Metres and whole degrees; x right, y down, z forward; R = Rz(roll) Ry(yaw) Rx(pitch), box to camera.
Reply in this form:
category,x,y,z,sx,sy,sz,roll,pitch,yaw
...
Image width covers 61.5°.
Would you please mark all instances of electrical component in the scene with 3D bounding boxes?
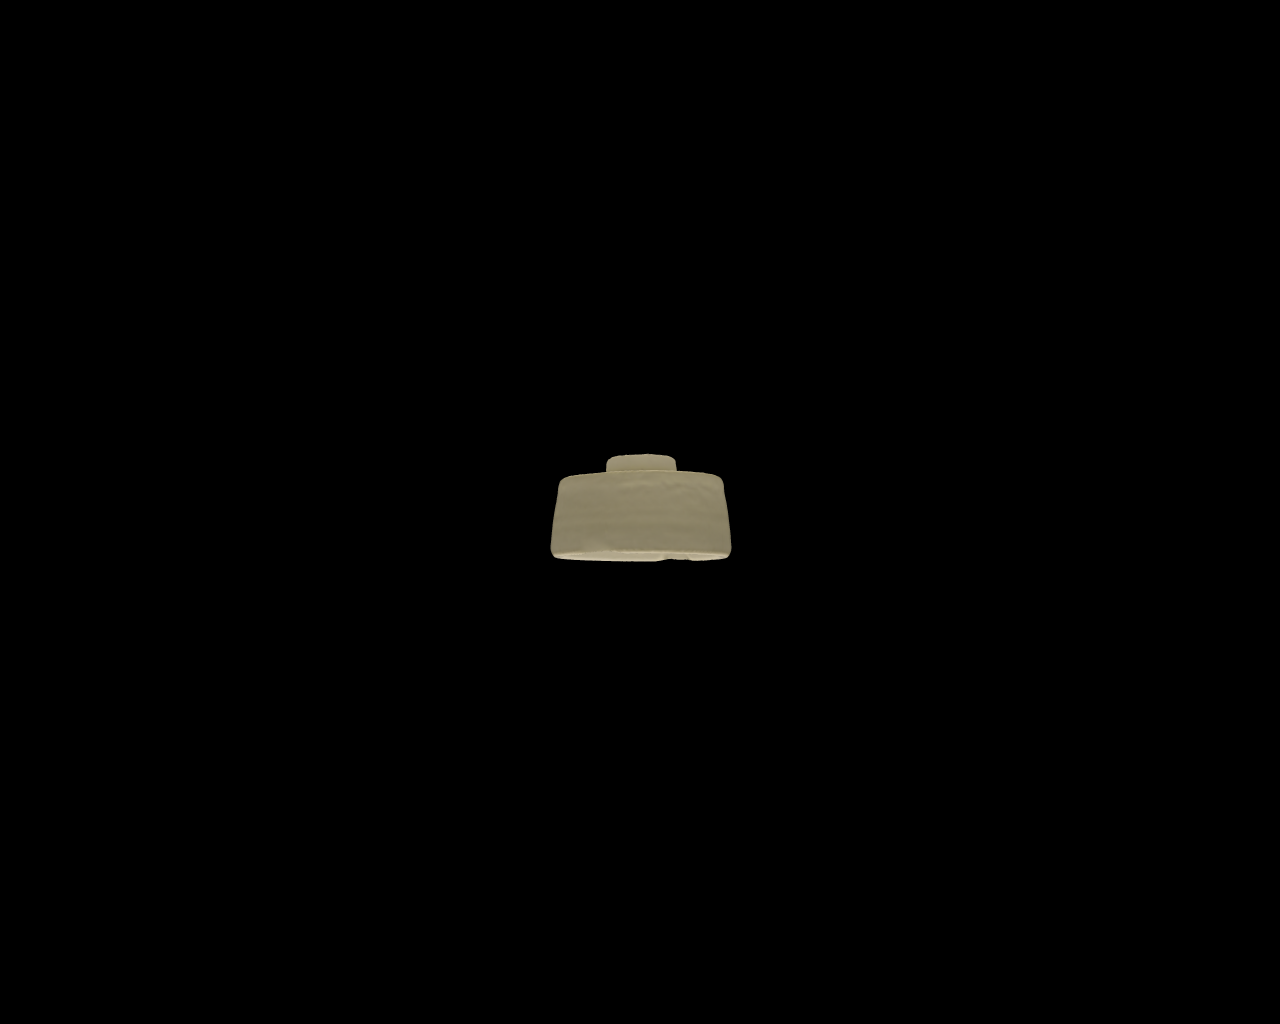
category,x,y,z,sx,sy,sz,roll,pitch,yaw
electrical component,0.001,-0.003,0.650,0.108,0.060,0.108,0,-5,0
